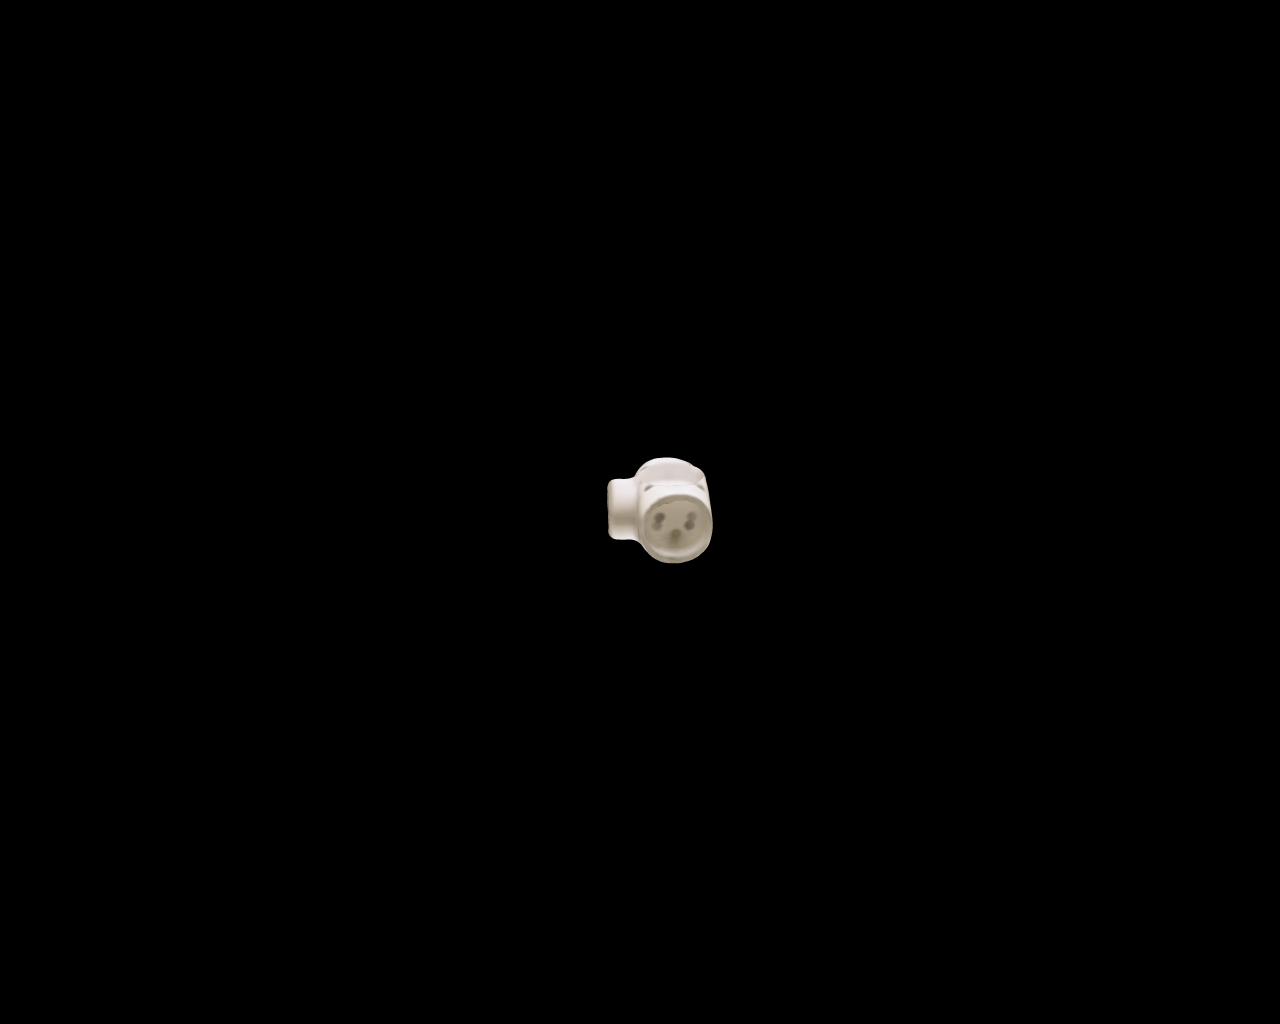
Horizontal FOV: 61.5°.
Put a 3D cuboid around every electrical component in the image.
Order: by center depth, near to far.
[{"bbox_3d":[0.001,-0.003,0.650,0.079,0.044,0.077,-1,20,-3],"label":"electrical component"}]
